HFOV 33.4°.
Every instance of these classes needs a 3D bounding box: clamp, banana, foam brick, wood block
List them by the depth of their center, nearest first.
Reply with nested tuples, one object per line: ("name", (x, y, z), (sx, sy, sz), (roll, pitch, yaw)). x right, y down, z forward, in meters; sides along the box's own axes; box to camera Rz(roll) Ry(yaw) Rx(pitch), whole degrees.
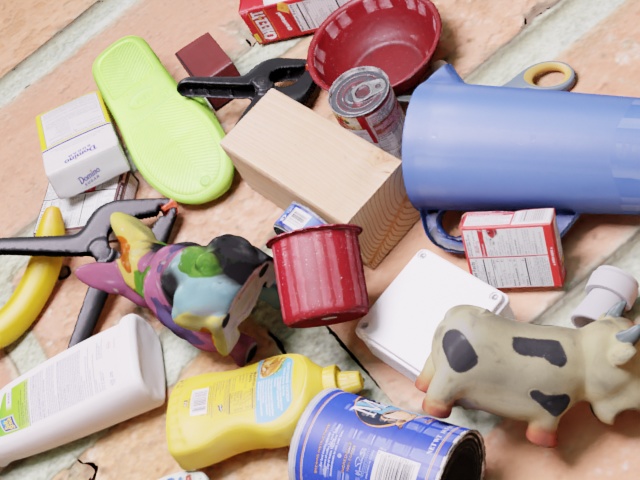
("wood block", (0.001, -0.069, 1.140), (0.090, 0.090, 0.206), (-47, 52, -11))
("clamp", (-0.244, 0.027, 1.202), (0.209, 0.036, 0.164), (-29, 82, -11))
("banana", (-0.341, 0.056, 1.225), (0.037, 0.069, 0.197), (18, 68, 41))
("clamp", (-0.078, -0.176, 1.247), (0.171, 0.039, 0.120), (-33, 68, -29))
("foam brick", (-0.134, -0.210, 1.326), (0.051, 0.053, 0.078), (-36, 51, -2))

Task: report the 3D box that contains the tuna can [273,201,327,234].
("tuna can", (-0.007, 0.001, 1.097), (0.086, 0.086, 0.033), (34, 77, 38))

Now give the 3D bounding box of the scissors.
("scissors", (0.187, -0.166, 1.153), (0.202, 0.016, 0.096), (15, 60, 24))

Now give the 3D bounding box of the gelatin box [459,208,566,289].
("gelatin box", (0.182, 0.009, 1.009), (0.089, 0.073, 0.030), (-3, 33, 25))

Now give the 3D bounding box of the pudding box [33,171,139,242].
("pudding box", (-0.282, -0.039, 1.285), (0.114, 0.039, 0.090), (-8, 55, 23))

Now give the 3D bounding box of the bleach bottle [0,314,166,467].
("bleach bottle", (-0.288, 0.170, 1.128), (0.251, 0.068, 0.102), (-23, 50, 12))

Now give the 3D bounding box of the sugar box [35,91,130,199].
("sugar box", (-0.292, -0.119, 1.306), (0.093, 0.048, 0.176), (-25, 36, -4))

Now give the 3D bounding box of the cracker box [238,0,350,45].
("cracker box", (0.014, -0.343, 1.336), (0.214, 0.072, 0.164), (-10, 53, 20))

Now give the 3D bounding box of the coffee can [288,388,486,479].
("coffee can", (0.058, 0.194, 0.921), (0.140, 0.102, 0.102), (12, 63, 31))

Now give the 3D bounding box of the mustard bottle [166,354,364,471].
("mustard bottle", (-0.050, 0.157, 1.025), (0.192, 0.058, 0.096), (-16, 37, 14))

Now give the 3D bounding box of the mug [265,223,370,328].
("mug", (0.004, 0.037, 1.006), (0.093, 0.117, 0.081), (-12, 78, 12))

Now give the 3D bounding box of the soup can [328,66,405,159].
("soup can", (0.057, -0.128, 1.145), (0.069, 0.102, 0.068), (-12, 53, 17))

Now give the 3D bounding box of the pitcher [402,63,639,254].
("pitcher", (0.208, -0.075, 1.034), (0.243, 0.149, 0.144), (6, 45, 25))

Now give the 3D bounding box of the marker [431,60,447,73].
("marker", (0.141, -0.150, 1.176), (0.020, 0.020, 0.121), (-17, 52, 14))

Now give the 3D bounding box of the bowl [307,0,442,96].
("bowl", (0.069, -0.212, 1.229), (0.162, 0.055, 0.162), (-13, 53, 17))
